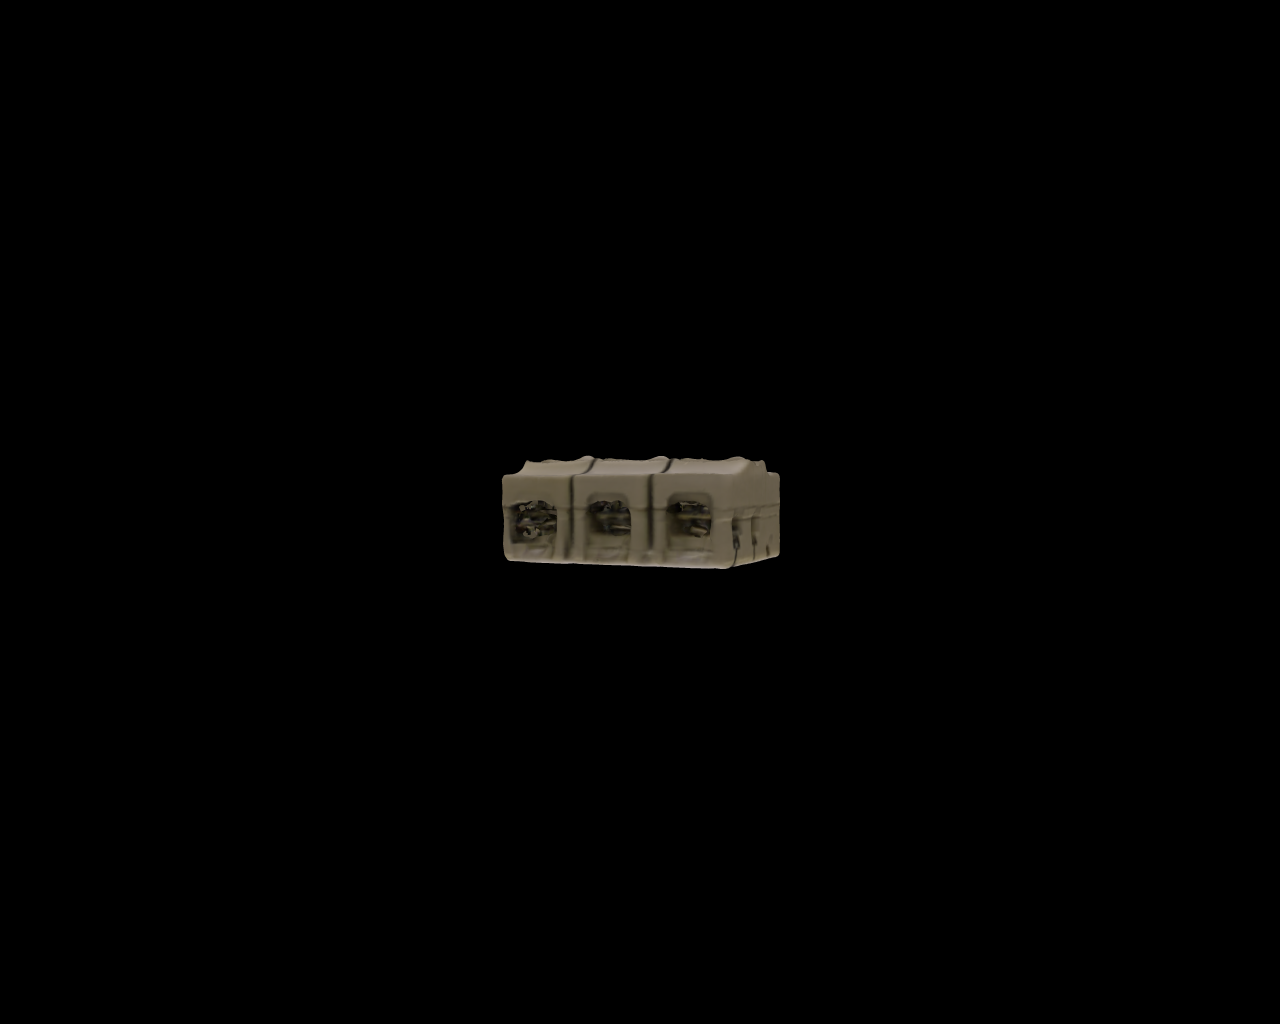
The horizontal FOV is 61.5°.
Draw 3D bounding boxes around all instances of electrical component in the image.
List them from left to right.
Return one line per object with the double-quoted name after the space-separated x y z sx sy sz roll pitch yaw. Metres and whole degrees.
0.001 -0.003 0.650 0.150 0.061 0.089 2 4 27 "electrical component"
